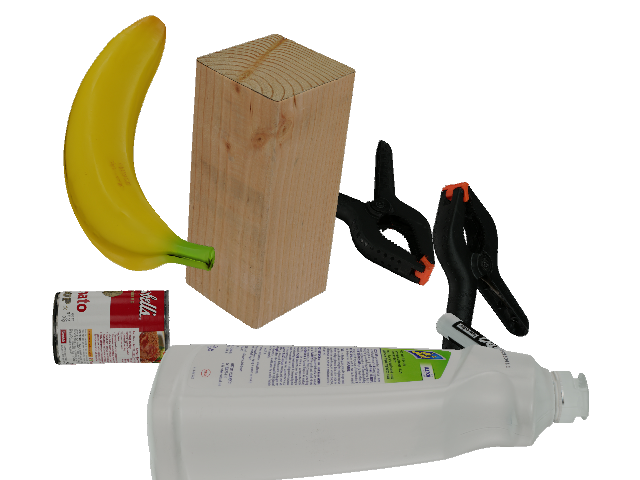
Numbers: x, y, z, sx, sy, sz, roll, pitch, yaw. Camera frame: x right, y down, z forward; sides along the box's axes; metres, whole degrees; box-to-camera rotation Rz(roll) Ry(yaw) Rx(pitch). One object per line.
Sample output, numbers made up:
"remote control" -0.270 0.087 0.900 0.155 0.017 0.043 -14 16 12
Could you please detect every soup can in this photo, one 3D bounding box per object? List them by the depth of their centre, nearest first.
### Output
"soup can" -0.189 0.080 0.973 0.102 0.068 0.068 0 0 -7

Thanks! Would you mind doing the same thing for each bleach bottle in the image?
"bleach bottle" 0.031 0.099 0.627 0.251 0.068 0.102 -2 18 1

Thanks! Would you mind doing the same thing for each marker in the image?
"marker" 0.132 0.089 0.806 0.020 0.020 0.121 0 23 -36

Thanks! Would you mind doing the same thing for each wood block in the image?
"wood block" -0.045 -0.046 0.857 0.090 0.206 0.090 31 40 32

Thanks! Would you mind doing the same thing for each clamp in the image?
"clamp" 0.141 0.033 1.028 0.039 0.171 0.120 -15 9 42
"clamp" 0.053 -0.029 1.219 0.164 0.210 0.036 -14 -38 -25

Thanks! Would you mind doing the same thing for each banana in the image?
"banana" -0.107 -0.052 0.588 0.069 0.198 0.037 -7 -38 -13
